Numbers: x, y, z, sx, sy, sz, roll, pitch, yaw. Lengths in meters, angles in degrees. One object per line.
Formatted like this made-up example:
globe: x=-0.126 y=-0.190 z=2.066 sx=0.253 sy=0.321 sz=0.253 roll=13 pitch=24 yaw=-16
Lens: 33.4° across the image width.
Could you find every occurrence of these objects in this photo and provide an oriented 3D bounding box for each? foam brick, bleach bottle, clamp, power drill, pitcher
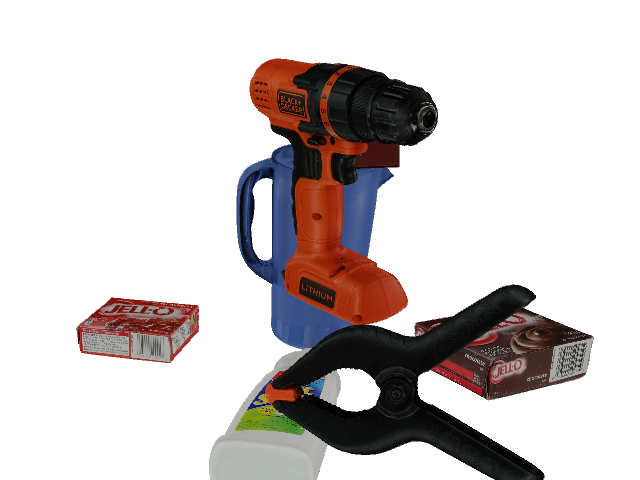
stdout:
foam brick: x=0.033 y=-0.098 z=1.041 sx=0.078 sy=0.051 sz=0.053 roll=-4 pitch=14 yaw=-20
bleach bottle: x=-0.037 y=0.174 z=1.092 sx=0.102 sy=0.068 sz=0.250 roll=4 pitch=19 yaw=6
clamp: x=0.055 y=0.099 z=0.646 sx=0.171 sy=0.120 sz=0.039 roll=-12 pitch=-8 yaw=14
power drill: x=0.021 y=-0.037 z=0.782 sx=0.057 sy=0.188 sz=0.185 roll=-18 pitch=24 yaw=-32
pitcher: x=-0.011 y=0.008 z=1.307 sx=0.149 sy=0.243 sz=0.144 roll=16 pitch=24 yaw=27

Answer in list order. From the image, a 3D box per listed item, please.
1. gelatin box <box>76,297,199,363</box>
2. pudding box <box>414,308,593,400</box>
gelatin box: x=-0.163 y=0.079 z=0.960 sx=0.089 sy=0.030 sz=0.073 roll=5 pitch=18 yaw=13
pudding box: x=0.143 y=0.086 z=0.844 sx=0.113 sy=0.039 sz=0.090 roll=-5 pitch=17 yaw=-35
